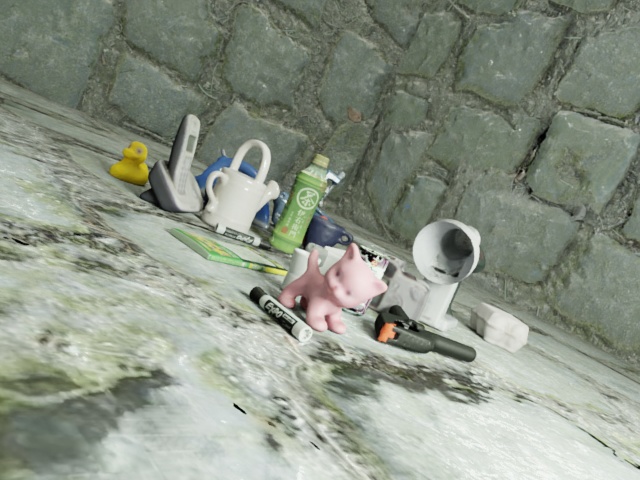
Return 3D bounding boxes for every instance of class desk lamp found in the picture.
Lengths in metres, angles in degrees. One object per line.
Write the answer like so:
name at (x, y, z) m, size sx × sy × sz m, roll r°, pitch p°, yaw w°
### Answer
desk lamp at (0.245, 0.064, 1.134) m, size 0.117 × 0.213 × 0.204 m, roll 27°, pitch 6°, yaw 23°

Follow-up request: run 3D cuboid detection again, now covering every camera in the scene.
camera at (0.138, 0.085, 1.072) m, size 0.143 × 0.101 × 0.137 m, roll 26°, pitch 6°, yaw 16°

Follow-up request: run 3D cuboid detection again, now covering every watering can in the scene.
watering can at (-0.157, -0.111, 1.174) m, size 0.100 × 0.194 × 0.173 m, roll 26°, pitch 6°, yaw 16°

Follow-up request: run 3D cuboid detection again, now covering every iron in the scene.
iron at (-0.203, -0.136, 1.487) m, size 0.257 × 0.141 × 0.119 m, roll 27°, pitch 6°, yaw 29°

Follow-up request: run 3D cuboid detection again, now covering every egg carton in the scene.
egg carton at (0.407, 0.199, 1.307) m, size 0.107 × 0.069 × 0.150 m, roll 24°, pitch 6°, yaw -7°

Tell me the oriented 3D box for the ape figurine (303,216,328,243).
ape figurine at (-0.004, -0.018, 1.481) m, size 0.077 × 0.092 × 0.076 m, roll 28°, pitch 6°, yaw 32°

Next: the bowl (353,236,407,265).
bowl at (0.138, 0.054, 1.502) m, size 0.167 × 0.075 × 0.167 m, roll 24°, pitch 5°, yaw -2°

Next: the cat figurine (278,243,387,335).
cat figurine at (0.019, 0.056, 0.744) m, size 0.067 × 0.118 × 0.127 m, roll 19°, pitch 8°, yaw -46°

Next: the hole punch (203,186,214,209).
hole punch at (-0.211, -0.095, 1.326) m, size 0.101 × 0.091 × 0.108 m, roll 19°, pitch 7°, yaw -42°

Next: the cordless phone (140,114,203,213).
cordless phone at (-0.257, -0.146, 1.113) m, size 0.094 × 0.185 × 0.148 m, roll 25°, pitch 5°, yaw 5°

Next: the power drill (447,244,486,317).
power drill at (0.302, 0.074, 1.314) m, size 0.075 × 0.208 × 0.230 m, roll 28°, pitch 7°, yaw 35°

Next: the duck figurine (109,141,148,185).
duck figurine at (-0.402, -0.170, 1.242) m, size 0.077 × 0.086 × 0.105 m, roll 25°, pitch 6°, yaw 10°

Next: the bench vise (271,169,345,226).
bench vise at (-0.029, -0.113, 1.605) m, size 0.208 × 0.220 × 0.121 m, roll 21°, pitch 6°, yaw -28°

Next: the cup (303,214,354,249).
cup at (0.012, 0.005, 1.318) m, size 0.117 × 0.095 × 0.092 m, roll 26°, pitch 6°, yaw 18°
